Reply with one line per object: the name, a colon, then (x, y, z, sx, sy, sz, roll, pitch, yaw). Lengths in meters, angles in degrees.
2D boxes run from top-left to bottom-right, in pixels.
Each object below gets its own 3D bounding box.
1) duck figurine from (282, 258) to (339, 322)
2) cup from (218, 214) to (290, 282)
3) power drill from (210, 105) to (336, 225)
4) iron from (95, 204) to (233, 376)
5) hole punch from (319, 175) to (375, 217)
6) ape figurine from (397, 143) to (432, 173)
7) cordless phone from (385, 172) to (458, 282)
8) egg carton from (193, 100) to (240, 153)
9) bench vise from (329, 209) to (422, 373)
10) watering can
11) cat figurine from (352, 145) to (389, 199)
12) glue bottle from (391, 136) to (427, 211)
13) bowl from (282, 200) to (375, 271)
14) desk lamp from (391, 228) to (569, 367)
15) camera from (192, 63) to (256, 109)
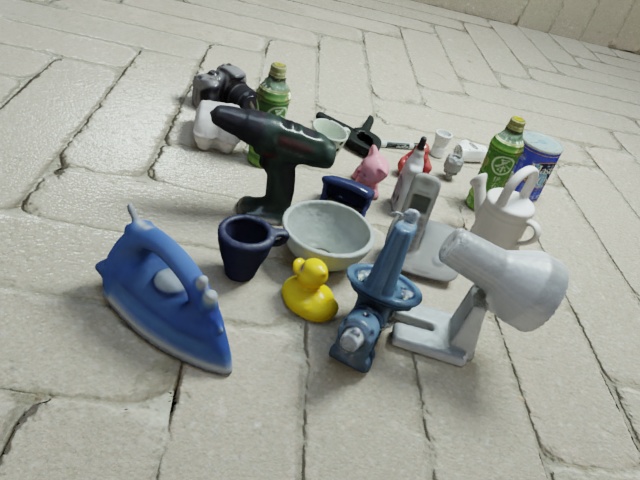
duck figurine: (-0.010, 0.072, 0.905, 0.104, 0.086, 0.078, 38, 42, 28)
cup: (-0.112, 0.019, 0.930, 0.118, 0.095, 0.091, -3, 40, -24)
power drill: (-0.093, -0.134, 1.043, 0.230, 0.208, 0.075, 5, 37, -14)
iron: (-0.201, 0.063, 0.799, 0.257, 0.141, 0.119, 35, 41, 25)
hole punch: (0.053, -0.096, 1.147, 0.108, 0.091, 0.101, 21, 36, 7)
ape figurine: (0.225, -0.185, 1.327, 0.077, 0.092, 0.076, 25, 37, 13)
cordless phone: (0.202, -0.023, 1.024, 0.147, 0.185, 0.094, 15, 36, 0)
egg carton: (-0.225, -0.254, 1.272, 0.107, 0.069, 0.150, 6, 37, -13)
bench vise: (0.097, 0.075, 0.826, 0.121, 0.220, 0.207, 14, 36, -2)
watering can: (0.365, -0.066, 1.133, 0.172, 0.194, 0.101, 29, 38, 18)
cat figurine: (0.111, -0.154, 1.222, 0.067, 0.118, 0.127, 11, 36, -5)
glue bottle: (0.188, -0.135, 1.178, 0.037, 0.173, 0.078, 11, 36, -6)
bowl: (0.009, 0.004, 1.012, 0.167, 0.075, 0.167, 10, 36, -7)
desk lamp: (0.235, 0.088, 0.865, 0.203, 0.213, 0.118, 16, 36, 1)
camera: (-0.216, -0.360, 1.389, 0.143, 0.101, 0.136, -22, 50, -40)
